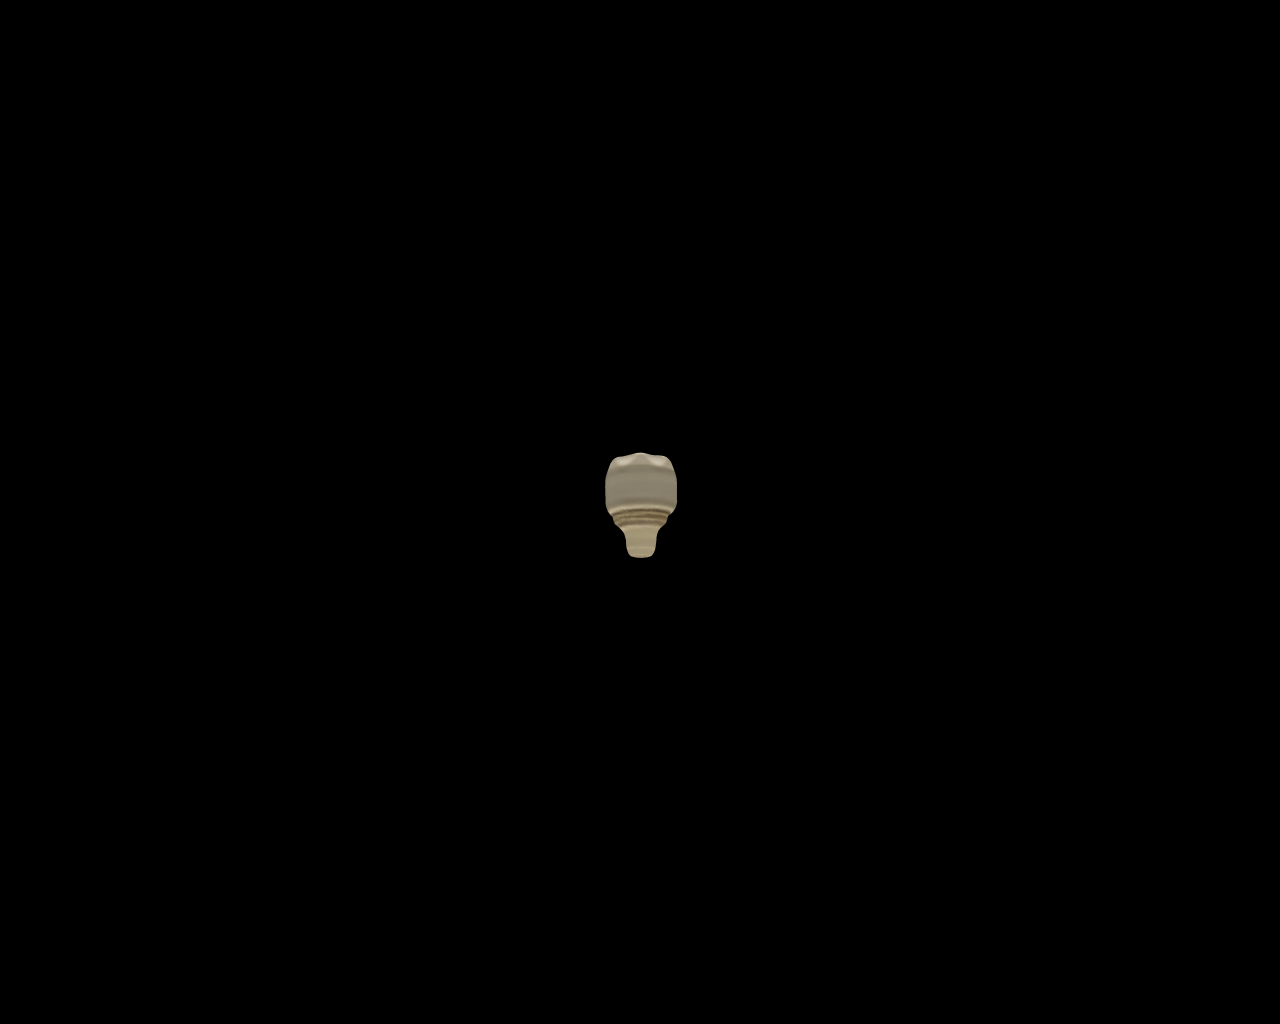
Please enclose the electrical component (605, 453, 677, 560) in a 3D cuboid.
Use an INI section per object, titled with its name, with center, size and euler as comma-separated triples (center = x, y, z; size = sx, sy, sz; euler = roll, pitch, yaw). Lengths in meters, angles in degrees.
[electrical component]
center = 0.001, -0.003, 0.650
size = 0.043, 0.062, 0.043
euler = 0, -11, 0
